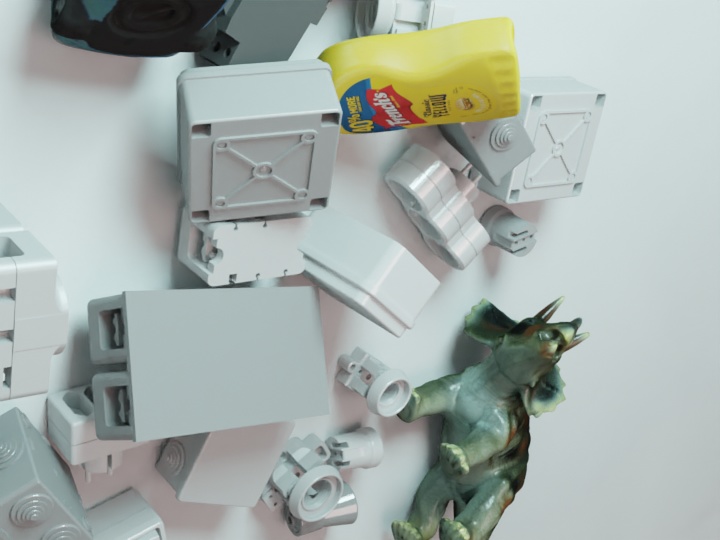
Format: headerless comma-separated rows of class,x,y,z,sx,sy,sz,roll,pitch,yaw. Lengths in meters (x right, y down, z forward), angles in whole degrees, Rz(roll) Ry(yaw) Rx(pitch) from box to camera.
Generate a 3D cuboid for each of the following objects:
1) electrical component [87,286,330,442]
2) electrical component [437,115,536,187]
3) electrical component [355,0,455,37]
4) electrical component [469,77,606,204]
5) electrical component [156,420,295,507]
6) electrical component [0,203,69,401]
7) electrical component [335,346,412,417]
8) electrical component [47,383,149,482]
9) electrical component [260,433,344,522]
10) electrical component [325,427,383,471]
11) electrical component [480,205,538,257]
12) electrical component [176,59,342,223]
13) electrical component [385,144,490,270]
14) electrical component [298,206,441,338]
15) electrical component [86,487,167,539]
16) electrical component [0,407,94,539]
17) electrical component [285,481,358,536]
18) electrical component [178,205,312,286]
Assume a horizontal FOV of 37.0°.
electrical component,-0.116,0.070,0.835,0.186,0.060,0.105,0,84,-46
electrical component,0.097,-0.132,0.916,0.048,0.099,0.099,-39,135,0
electrical component,0.032,-0.201,0.838,0.057,0.078,0.058,3,104,-21
electrical component,0.167,-0.123,1.011,0.109,0.056,0.108,-9,119,-38
electrical component,-0.117,0.152,0.929,0.100,0.048,0.099,18,101,-46
electrical component,-0.240,0.007,0.662,0.062,0.150,0.089,-8,119,-37
electrical component,0.016,0.107,1.015,0.048,0.055,0.066,-55,137,-2
electrical component,-0.204,0.132,0.842,0.066,0.047,0.076,-13,122,-36
electrical component,-0.053,0.198,1.007,0.078,0.057,0.058,-40,134,-16
electrical component,-0.007,0.176,1.048,0.046,0.040,0.040,-5,117,-34
electrical component,0.145,-0.037,1.050,0.040,0.046,0.040,-21,126,-31
electrical component,-0.074,-0.091,0.772,0.109,0.056,0.108,-7,144,-14
electrical component,0.083,-0.067,0.973,0.073,0.052,0.138,-47,136,-10
electrical component,0.000,0.000,0.896,0.057,0.113,0.078,-54,137,-6
electrical component,-0.210,0.238,0.889,0.096,0.061,0.061,-24,128,-29
electrical component,-0.244,0.160,0.789,0.048,0.099,0.099,-31,132,-7
electrical component,-0.040,0.235,1.053,0.065,0.044,0.044,-11,121,-31
electrical component,-0.092,-0.026,0.841,0.089,0.056,0.050,-9,119,-38
